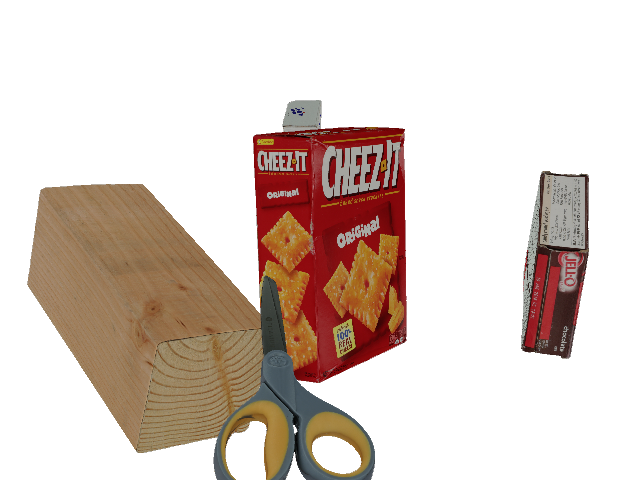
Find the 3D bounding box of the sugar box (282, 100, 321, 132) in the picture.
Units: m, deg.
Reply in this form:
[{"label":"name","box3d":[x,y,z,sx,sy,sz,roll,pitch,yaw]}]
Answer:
[{"label":"sugar box","box3d":[-0.021,-0.067,1.248,0.048,0.176,0.093,-1,25,4]}]

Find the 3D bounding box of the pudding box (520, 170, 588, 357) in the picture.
[{"label":"pudding box","box3d":[0.168,0.014,0.762,0.039,0.090,0.113,7,32,7]}]

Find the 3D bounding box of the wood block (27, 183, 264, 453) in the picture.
[{"label":"wood block","box3d":[-0.130,0.046,0.772,0.090,0.091,0.206,-5,33,-36]}]

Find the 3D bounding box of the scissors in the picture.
[{"label":"scissors","box3d":[-0.008,0.084,0.631,0.096,0.016,0.201,11,32,5]}]

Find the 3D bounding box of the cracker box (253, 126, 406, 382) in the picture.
[{"label":"cracker box","box3d":[0.015,0.006,0.976,0.072,0.214,0.163,4,10,33]}]
